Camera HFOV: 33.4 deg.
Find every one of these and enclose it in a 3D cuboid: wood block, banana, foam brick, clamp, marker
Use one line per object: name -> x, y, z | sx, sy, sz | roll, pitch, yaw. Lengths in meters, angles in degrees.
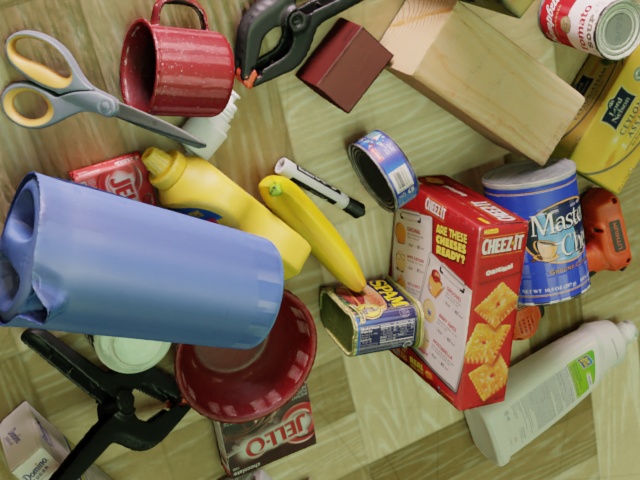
wood block -> 0.170, -0.172, 1.134 | 0.205, 0.091, 0.090 | 28, 96, -32
banana -> -0.014, -0.013, 1.127 | 0.037, 0.070, 0.197 | -32, 135, 13
foam brick -> 0.025, -0.177, 1.083 | 0.051, 0.053, 0.078 | 37, 93, -33
clamp -> -0.211, 0.179, 1.083 | 0.209, 0.036, 0.164 | 16, 61, -48
marker -> 0.003, -0.054, 1.145 | 0.121, 0.020, 0.020 | 29, 97, -32
clamp -> -0.032, -0.229, 1.041 | 0.171, 0.039, 0.120 | -48, 122, -1

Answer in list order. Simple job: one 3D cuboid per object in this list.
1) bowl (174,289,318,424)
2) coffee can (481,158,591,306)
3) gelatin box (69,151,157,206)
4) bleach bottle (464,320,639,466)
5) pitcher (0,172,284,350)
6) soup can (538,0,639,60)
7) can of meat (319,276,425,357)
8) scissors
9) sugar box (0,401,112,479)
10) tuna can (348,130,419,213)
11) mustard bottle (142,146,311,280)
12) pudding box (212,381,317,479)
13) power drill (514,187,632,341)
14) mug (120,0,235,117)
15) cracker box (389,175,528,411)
bowl -> -0.086, 0.114, 1.149 | 0.161, 0.055, 0.162 | -9, 112, -22
coffee can -> 0.239, -0.010, 1.179 | 0.102, 0.103, 0.140 | -17, 106, -19
gelatin box -> -0.199, -0.035, 1.048 | 0.073, 0.030, 0.089 | -19, 119, -18
bleach bottle -> 0.305, 0.182, 1.370 | 0.250, 0.068, 0.102 | -29, 121, -15
pitcher -> -0.162, 0.022, 0.960 | 0.242, 0.145, 0.149 | 13, 77, -29
soup can -> 0.295, -0.238, 1.160 | 0.068, 0.102, 0.068 | -10, 115, -22
can of meat -> 0.055, 0.085, 1.182 | 0.083, 0.102, 0.057 | -8, 115, -21
scissors -> -0.206, -0.110, 0.962 | 0.202, 0.016, 0.096 | 37, 112, 0
sugar box -> -0.256, 0.253, 1.106 | 0.048, 0.093, 0.176 | -42, 122, -3
tuna can -> 0.067, -0.073, 1.129 | 0.033, 0.086, 0.086 | -34, 122, -12
mustard bottle -> -0.102, -0.030, 1.058 | 0.191, 0.096, 0.058 | 41, 69, -32
pudding box -> -0.064, 0.209, 1.213 | 0.113, 0.039, 0.090 | -18, 118, -18
power drill -> 0.276, 0.008, 1.285 | 0.187, 0.057, 0.184 | -26, 117, -12
mug -> -0.131, -0.168, 0.994 | 0.081, 0.093, 0.117 | -1, 96, -31
cracker box -> 0.146, 0.054, 1.175 | 0.072, 0.164, 0.214 | -7, 114, -26
